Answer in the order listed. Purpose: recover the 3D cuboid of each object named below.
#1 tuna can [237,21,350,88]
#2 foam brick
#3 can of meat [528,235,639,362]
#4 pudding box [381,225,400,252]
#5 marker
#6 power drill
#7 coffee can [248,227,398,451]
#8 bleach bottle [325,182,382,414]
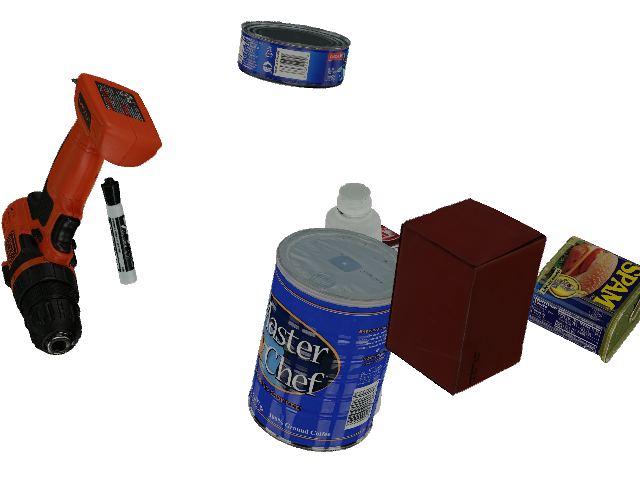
[{"bbox_3d":[-0.021,-0.145,0.830,0.086,0.034,0.086,8,21,-3],"label":"tuna can"},{"bbox_3d":[0.071,0.027,0.534,0.052,0.078,0.051,-19,39,-36],"label":"foam brick"},{"bbox_3d":[0.242,0.049,0.957,0.084,0.057,0.101,27,46,27],"label":"can of meat"},{"bbox_3d":[0.063,0.012,1.620,0.113,0.039,0.090,-20,31,-28],"label":"pudding box"},{"bbox_3d":[-0.219,-0.011,1.160,0.020,0.121,0.020,-6,22,2],"label":"marker"},{"bbox_3d":[-0.197,-0.025,0.856,0.057,0.188,0.184,18,26,-36],"label":"power drill"},{"bbox_3d":[0.005,0.075,0.821,0.102,0.140,0.103,9,28,-5],"label":"coffee can"},{"bbox_3d":[0.028,0.052,1.022,0.068,0.251,0.102,-3,37,-5],"label":"bleach bottle"}]
